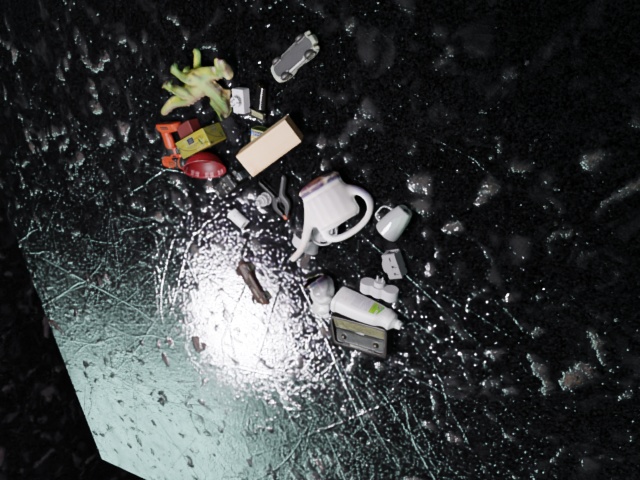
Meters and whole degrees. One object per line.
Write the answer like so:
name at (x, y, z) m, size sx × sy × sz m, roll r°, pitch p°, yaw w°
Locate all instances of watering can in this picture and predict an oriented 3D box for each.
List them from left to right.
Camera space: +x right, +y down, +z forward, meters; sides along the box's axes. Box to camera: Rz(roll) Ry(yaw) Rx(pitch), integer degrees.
watering can at (0.005, -0.086, 1.717) m, size 0.346 × 0.104 × 0.224 m, roll -29°, pitch 90°, yaw 12°

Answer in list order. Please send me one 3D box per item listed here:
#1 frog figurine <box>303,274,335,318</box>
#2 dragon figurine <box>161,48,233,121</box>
frog figurine at (0.012, 0.210, 1.881) m, size 0.158 × 0.123 × 0.137 m, roll 61°, pitch 170°, yaw -10°
dragon figurine at (-0.426, -0.518, 1.847) m, size 0.242 × 0.124 × 0.402 m, roll 42°, pitch 138°, yaw -2°
